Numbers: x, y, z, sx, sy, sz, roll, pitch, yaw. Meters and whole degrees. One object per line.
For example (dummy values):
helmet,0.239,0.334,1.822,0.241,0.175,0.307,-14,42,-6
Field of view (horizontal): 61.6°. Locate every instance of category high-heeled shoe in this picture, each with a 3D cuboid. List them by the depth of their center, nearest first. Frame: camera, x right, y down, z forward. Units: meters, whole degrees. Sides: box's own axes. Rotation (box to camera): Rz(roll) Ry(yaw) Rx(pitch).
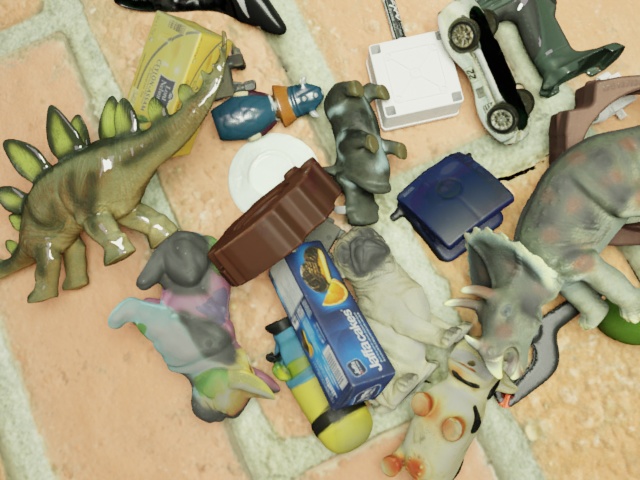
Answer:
high-heeled shoe,-0.175,-0.330,0.757,0.249,0.086,0.145,43,89,12

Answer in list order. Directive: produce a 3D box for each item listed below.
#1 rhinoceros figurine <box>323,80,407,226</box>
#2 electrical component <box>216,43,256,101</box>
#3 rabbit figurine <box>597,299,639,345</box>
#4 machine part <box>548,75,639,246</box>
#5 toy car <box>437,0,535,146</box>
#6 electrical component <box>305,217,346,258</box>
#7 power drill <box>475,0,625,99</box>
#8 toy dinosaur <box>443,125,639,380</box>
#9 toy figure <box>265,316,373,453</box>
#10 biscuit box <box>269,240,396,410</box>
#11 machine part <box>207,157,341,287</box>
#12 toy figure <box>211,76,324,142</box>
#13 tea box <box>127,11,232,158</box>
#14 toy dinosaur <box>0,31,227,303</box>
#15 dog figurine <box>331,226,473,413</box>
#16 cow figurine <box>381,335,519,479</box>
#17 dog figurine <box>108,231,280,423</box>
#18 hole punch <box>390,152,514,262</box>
rhinoceros figurine,0.046,-0.113,0.693,0.112,0.073,0.190,-12,88,43
electrical component,-0.148,-0.237,0.759,0.102,0.045,0.078,-16,108,3
rabbit figurine,0.425,0.088,0.636,0.170,0.159,0.121,-20,90,15
machine part,0.393,-0.097,0.661,0.202,0.087,0.200,-3,98,9
toy car,0.219,-0.217,0.700,0.073,0.056,0.201,-40,106,-39
electrical component,-0.001,-0.002,0.722,0.094,0.021,0.063,28,83,7
power drill,0.318,-0.313,0.728,0.232,0.086,0.207,-29,85,0
toy dinosaur,0.297,-0.031,0.587,0.192,0.131,0.404,33,96,1
toy figure,-0.004,0.174,0.661,0.082,0.089,0.180,-30,83,6
biscuit box,0.008,0.093,0.630,0.063,0.059,0.203,-8,51,-30
machine part,-0.056,-0.023,0.644,0.179,0.179,0.056,-42,104,-4
toy figure,-0.071,-0.180,0.736,0.154,0.064,0.058,-18,43,-5
tea box,-0.188,-0.195,0.695,0.068,0.098,0.169,28,110,7
toy dinosaur,-0.271,-0.065,0.652,0.471,0.105,0.198,-28,94,15
dog figurine,0.066,0.097,0.671,0.191,0.121,0.172,41,92,21
cow figurine,0.160,0.201,0.632,0.086,0.127,0.194,31,110,34
dog figurine,-0.131,0.113,0.671,0.219,0.108,0.191,33,81,3
hole punch,0.171,-0.047,0.690,0.142,0.092,0.116,-38,78,0
